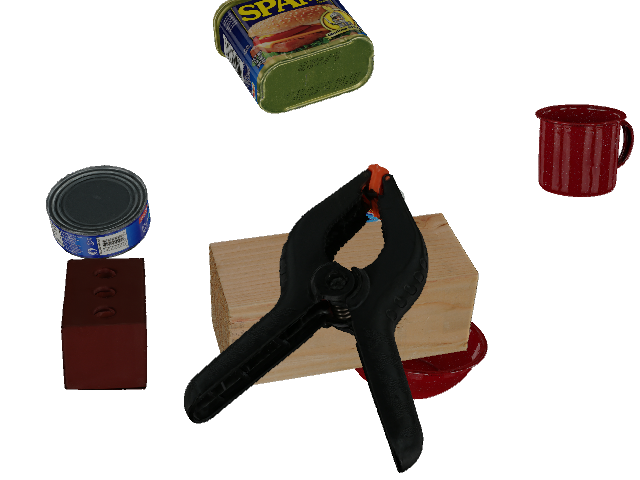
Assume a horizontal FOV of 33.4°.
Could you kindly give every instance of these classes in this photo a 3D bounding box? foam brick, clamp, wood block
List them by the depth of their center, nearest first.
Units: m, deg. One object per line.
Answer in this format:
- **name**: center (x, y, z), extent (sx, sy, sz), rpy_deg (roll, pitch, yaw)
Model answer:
- **clamp**: center (0.018, 0.038, 0.549), extent (0.120, 0.171, 0.039), rpy_deg (21, -27, 15)
- **foam brick**: center (-0.140, 0.053, 0.693), extent (0.053, 0.051, 0.078), rpy_deg (-1, 32, -11)
- **wood block**: center (0.016, 0.049, 0.899), extent (0.206, 0.090, 0.091), rpy_deg (-8, 38, -13)

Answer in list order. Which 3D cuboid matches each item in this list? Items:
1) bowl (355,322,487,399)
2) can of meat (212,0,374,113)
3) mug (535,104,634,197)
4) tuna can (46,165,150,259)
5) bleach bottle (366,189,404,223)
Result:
- **bowl**: center (0.093, 0.121, 1.131), extent (0.162, 0.055, 0.162), rpy_deg (5, 24, -3)
- **can of meat**: center (-0.020, -0.150, 0.821), extent (0.102, 0.084, 0.057), rpy_deg (-20, -38, -16)
- **mug**: center (0.285, -0.097, 1.138), extent (0.117, 0.081, 0.093), rpy_deg (-11, 22, -26)
- **tuna can**: center (-0.189, -0.024, 0.916), extent (0.086, 0.034, 0.086), rpy_deg (0, 45, 0)
- **bleach bottle**: center (0.027, -0.003, 1.329), extent (0.103, 0.068, 0.250), rpy_deg (16, 36, 28)
